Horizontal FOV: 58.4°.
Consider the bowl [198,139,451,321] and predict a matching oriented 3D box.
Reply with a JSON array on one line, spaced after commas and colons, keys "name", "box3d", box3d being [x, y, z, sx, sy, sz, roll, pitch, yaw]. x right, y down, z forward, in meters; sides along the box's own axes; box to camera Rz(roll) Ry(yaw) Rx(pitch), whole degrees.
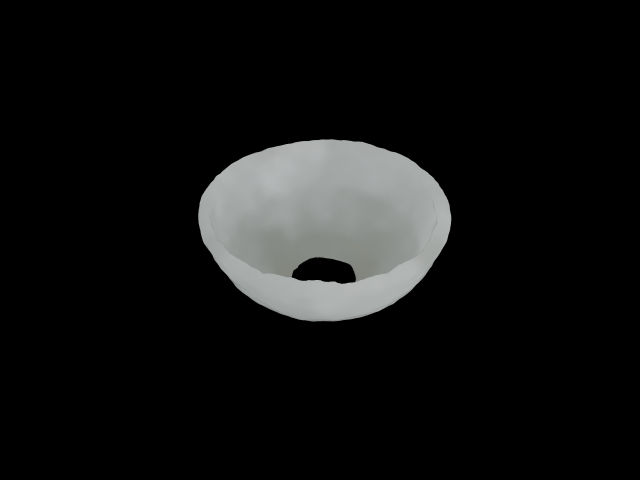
[{"name": "bowl", "box3d": [0.004, 0.001, 0.400, 0.167, 0.075, 0.167, 0, 40, 0]}]
